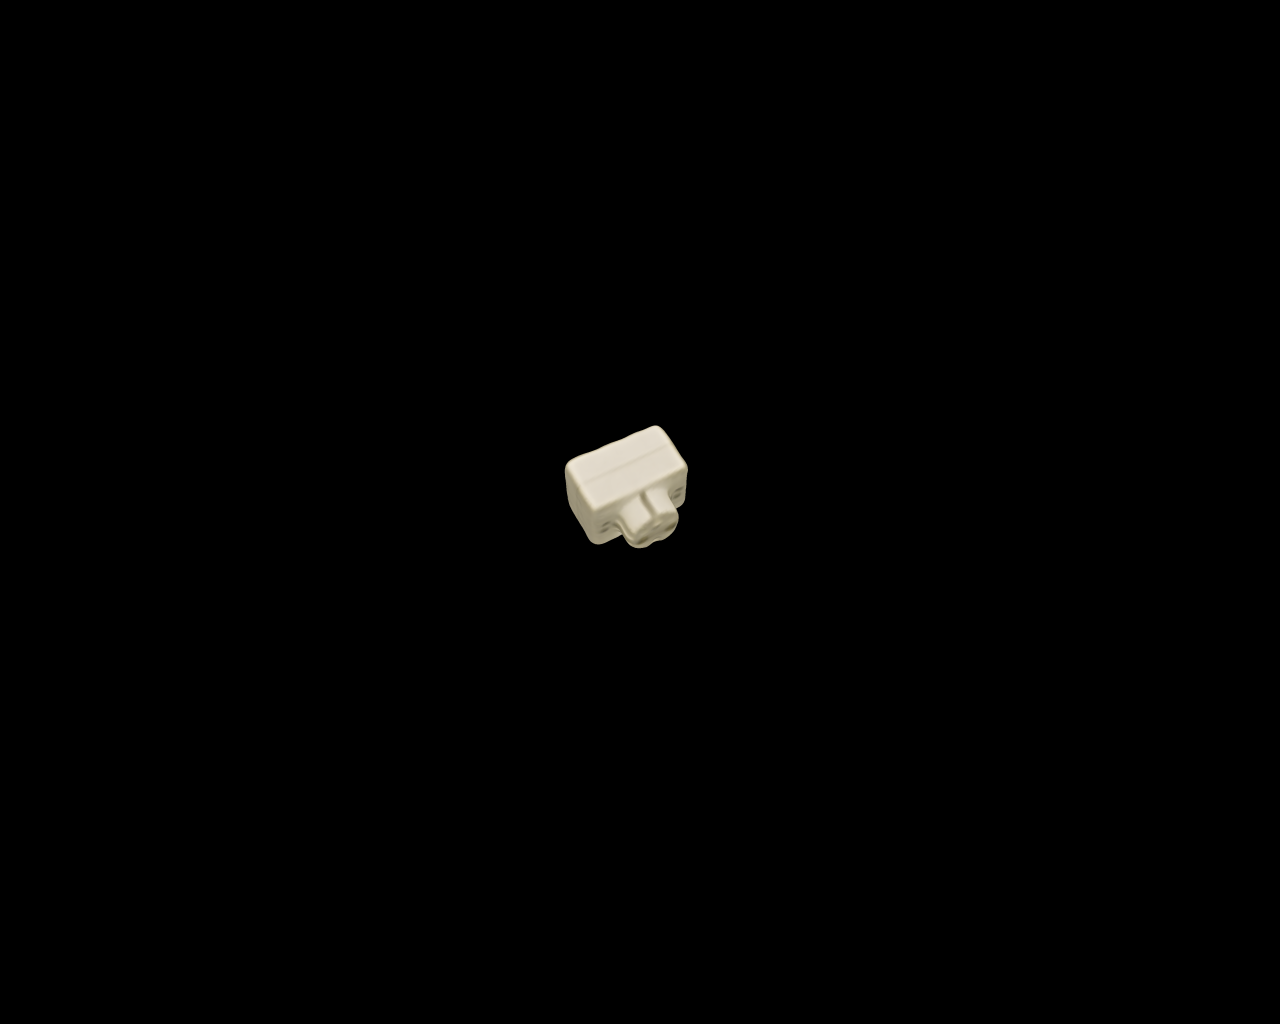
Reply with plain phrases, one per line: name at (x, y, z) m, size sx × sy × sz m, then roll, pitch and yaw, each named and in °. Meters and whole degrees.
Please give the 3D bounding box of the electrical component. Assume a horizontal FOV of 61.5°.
electrical component at (0.001, -0.003, 0.650) m, size 0.066 × 0.077 × 0.047 m, roll -25°, pitch -27°, yaw -14°
